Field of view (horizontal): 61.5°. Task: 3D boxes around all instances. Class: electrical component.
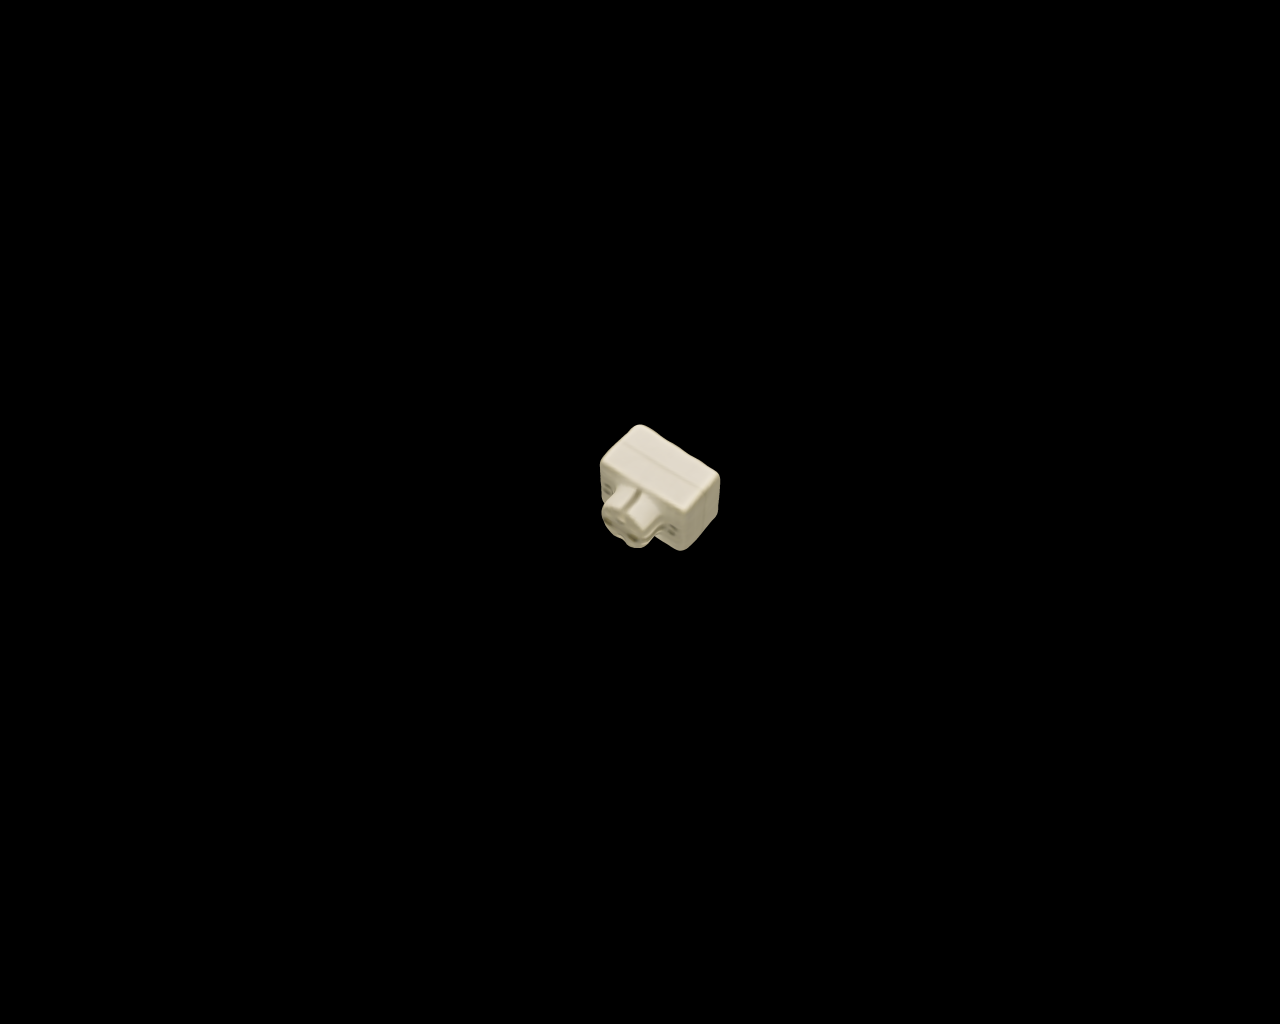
[{"bbox_3d":[0.001,-0.003,0.650,0.066,0.077,0.047,33,-29,21],"label":"electrical component"}]
